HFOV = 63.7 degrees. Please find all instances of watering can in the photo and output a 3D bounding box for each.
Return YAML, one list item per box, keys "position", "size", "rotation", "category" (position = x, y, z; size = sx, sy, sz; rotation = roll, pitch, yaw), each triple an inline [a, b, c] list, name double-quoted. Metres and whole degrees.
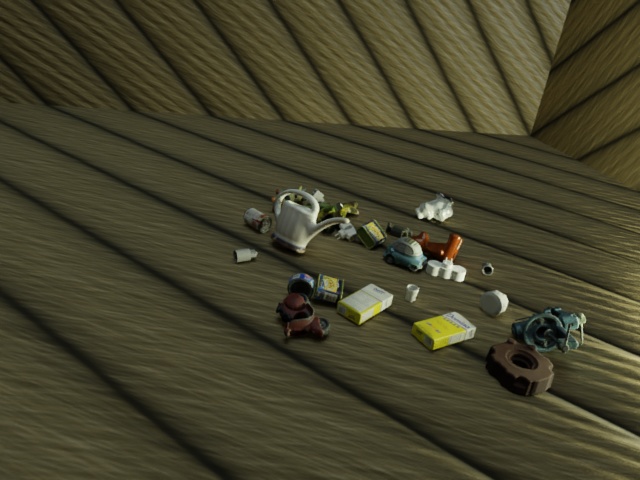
- position: [-0.057, -0.053, 1.884]
  size: [0.351, 0.222, 0.104]
  rotation: [29, 14, 36]
  category: "watering can"

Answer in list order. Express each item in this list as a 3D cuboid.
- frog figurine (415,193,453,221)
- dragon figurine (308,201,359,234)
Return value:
- position: [0.521, -0.131, 2.349]
  size: [0.160, 0.120, 0.140]
  rotation: [-37, 48, -6]
  category: "frog figurine"
- position: [0.007, -0.109, 2.175]
  size: [0.411, 0.121, 0.244]
  rotation: [-6, 13, -29]
  category: "dragon figurine"
